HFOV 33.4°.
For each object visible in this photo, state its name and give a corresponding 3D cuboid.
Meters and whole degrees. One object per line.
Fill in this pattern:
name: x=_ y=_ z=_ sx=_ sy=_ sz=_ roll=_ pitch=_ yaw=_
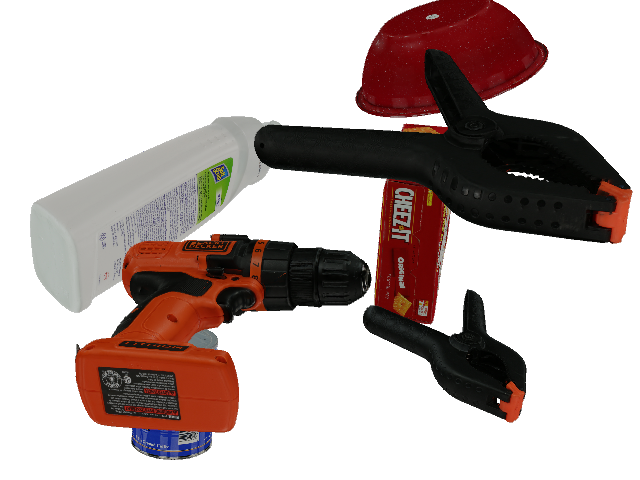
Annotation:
clamp: x=0.076 y=-0.048 z=0.607 sx=0.164 sy=0.036 sz=0.210 roll=-25 pitch=41 yaw=-29
coffee can: x=-0.182 y=0.186 z=1.329 sx=0.103 sy=0.140 sz=0.103 roll=4 pitch=16 yaw=-1
cracker box: x=0.110 y=-0.026 z=1.223 sx=0.072 sy=0.164 sz=0.213 roll=6 pitch=23 yaw=8
power drill: x=-0.068 y=0.055 z=0.720 sx=0.184 sy=0.057 sz=0.187 roll=0 pitch=24 yaw=13
bleach bottle: x=-0.128 y=-0.039 z=0.928 sx=0.250 sy=0.103 sz=0.068 roll=-31 pitch=57 yaw=-35
clamp: x=0.129 y=0.093 z=0.925 sx=0.120 sy=0.039 sz=0.172 roll=-19 pitch=38 yaw=-28
bowl: x=0.099 y=-0.158 z=0.869 sx=0.162 sy=0.055 sz=0.162 roll=-15 pitch=24 yaw=7
